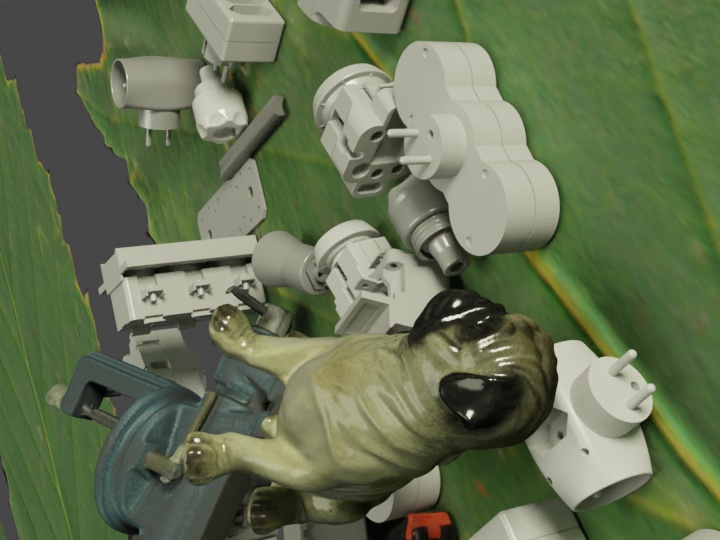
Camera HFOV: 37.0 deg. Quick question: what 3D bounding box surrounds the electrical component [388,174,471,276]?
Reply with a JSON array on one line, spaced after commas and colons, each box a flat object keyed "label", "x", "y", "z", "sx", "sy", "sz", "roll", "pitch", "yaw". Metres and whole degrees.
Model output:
[{"label": "electrical component", "x": 0.045, "y": -0.025, "z": 0.646, "sx": 0.062, "sy": 0.043, "sz": 0.043, "roll": 63, "pitch": 143, "yaw": 30}]

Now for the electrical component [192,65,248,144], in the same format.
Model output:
[{"label": "electrical component", "x": -0.119, "y": -0.141, "z": 0.898, "sx": 0.043, "sy": 0.043, "sz": 0.062, "roll": -42, "pitch": 59, "yaw": 53}]

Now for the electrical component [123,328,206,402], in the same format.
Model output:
[{"label": "electrical component", "x": -0.184, "y": 0.105, "z": 1.031, "sx": 0.089, "sy": 0.056, "sz": 0.050, "roll": 61, "pitch": 142, "yaw": 34}]

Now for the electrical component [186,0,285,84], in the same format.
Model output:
[{"label": "electrical component", "x": -0.105, "y": -0.187, "z": 0.863, "sx": 0.083, "sy": 0.047, "sz": 0.075, "roll": 56, "pitch": 139, "yaw": 38}]

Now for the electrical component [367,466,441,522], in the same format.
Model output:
[{"label": "electrical component", "x": 0.007, "y": 0.096, "z": 0.698, "sx": 0.052, "sy": 0.074, "sz": 0.138, "roll": 6, "pitch": 100, "yaw": 58}]

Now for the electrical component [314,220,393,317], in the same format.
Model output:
[{"label": "electrical component", "x": 0.000, "y": 0.000, "z": 0.723, "sx": 0.055, "sy": 0.048, "sz": 0.066, "roll": 58, "pitch": 141, "yaw": 24}]

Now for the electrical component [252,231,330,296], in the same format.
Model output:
[{"label": "electrical component", "x": -0.046, "y": -0.003, "z": 0.803, "sx": 0.065, "sy": 0.044, "sz": 0.044, "roll": 16, "pitch": 109, "yaw": 52}]

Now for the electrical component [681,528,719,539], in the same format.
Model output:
[{"label": "electrical component", "x": 0.142, "y": 0.147, "z": 0.492, "sx": 0.044, "sy": 0.065, "sz": 0.044, "roll": 14, "pitch": 107, "yaw": 57}]

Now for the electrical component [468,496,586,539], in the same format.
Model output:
[{"label": "electrical component", "x": 0.096, "y": 0.176, "z": 0.591, "sx": 0.065, "sy": 0.047, "sz": 0.076, "roll": -57, "pitch": 48, "yaw": 46}]

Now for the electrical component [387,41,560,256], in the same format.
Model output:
[{"label": "electrical component", "x": 0.050, "y": -0.069, "z": 0.602, "sx": 0.052, "sy": 0.074, "sz": 0.138, "roll": -54, "pitch": 50, "yaw": 48}]

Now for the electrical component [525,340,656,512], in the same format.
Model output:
[{"label": "electrical component", "x": 0.119, "y": 0.069, "z": 0.539, "sx": 0.079, "sy": 0.043, "sz": 0.077, "roll": -55, "pitch": 49, "yaw": 46}]

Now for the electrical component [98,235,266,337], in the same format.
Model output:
[{"label": "electrical component", "x": -0.143, "y": 0.013, "z": 0.885, "sx": 0.079, "sy": 0.121, "sz": 0.063, "roll": -32, "pitch": 69, "yaw": 56}]

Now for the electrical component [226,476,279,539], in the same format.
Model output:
[{"label": "electrical component", "x": -0.112, "y": 0.236, "z": 0.927, "sx": 0.089, "sy": 0.062, "sz": 0.150, "roll": 29, "pitch": 119, "yaw": 54}]

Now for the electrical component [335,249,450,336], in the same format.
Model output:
[{"label": "electrical component", "x": 0.030, "y": 0.024, "z": 0.655, "sx": 0.042, "sy": 0.081, "sz": 0.063, "roll": 127, "pitch": 152, "yaw": -48}]

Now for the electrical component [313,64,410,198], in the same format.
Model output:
[{"label": "electrical component", "x": 0.005, "y": -0.094, "z": 0.689, "sx": 0.057, "sy": 0.058, "sz": 0.078, "roll": 60, "pitch": 142, "yaw": 31}]

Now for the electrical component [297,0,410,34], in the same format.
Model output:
[{"label": "electrical component", "x": -0.008, "y": -0.192, "z": 0.700, "sx": 0.089, "sy": 0.050, "sz": 0.055, "roll": 54, "pitch": 137, "yaw": 41}]

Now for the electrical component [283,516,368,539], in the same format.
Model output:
[{"label": "electrical component", "x": -0.025, "y": 0.181, "z": 0.755, "sx": 0.099, "sy": 0.048, "sz": 0.099, "roll": 103, "pitch": 164, "yaw": -52}]

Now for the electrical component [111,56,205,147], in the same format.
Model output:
[{"label": "electrical component", "x": -0.180, "y": -0.149, "z": 0.963, "sx": 0.044, "sy": 0.077, "sz": 0.079, "roll": 31, "pitch": 122, "yaw": 52}]
